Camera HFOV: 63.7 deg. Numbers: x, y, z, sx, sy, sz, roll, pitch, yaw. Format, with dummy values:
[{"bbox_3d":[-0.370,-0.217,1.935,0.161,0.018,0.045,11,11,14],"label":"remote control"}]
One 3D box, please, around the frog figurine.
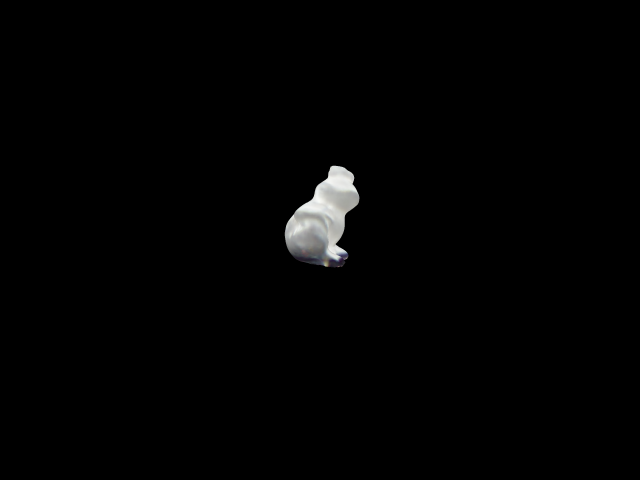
[{"bbox_3d":[0.003,-0.043,0.850,0.122,0.159,0.138,2,5,27],"label":"frog figurine"}]
